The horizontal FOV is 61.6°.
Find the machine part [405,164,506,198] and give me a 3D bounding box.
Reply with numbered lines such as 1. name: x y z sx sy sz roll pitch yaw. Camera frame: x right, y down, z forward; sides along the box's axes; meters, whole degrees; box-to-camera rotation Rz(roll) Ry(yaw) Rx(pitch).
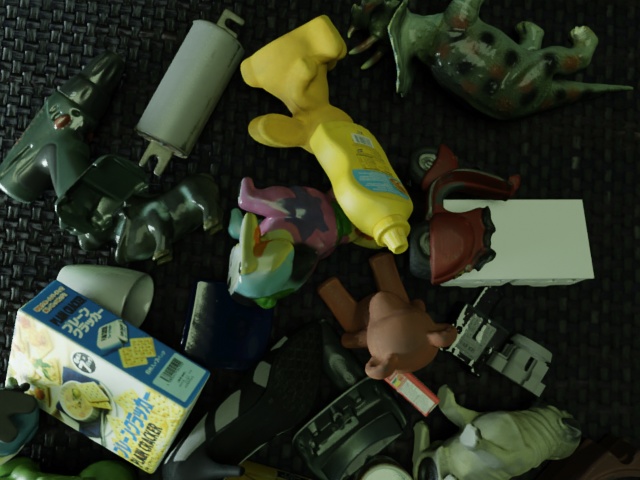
1. machine part: 0.186 -0.084 0.733 0.139 0.084 0.039 8 113 10

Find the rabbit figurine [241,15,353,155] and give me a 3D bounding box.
1. rabbit figurine: -0.016 -0.180 0.707 0.162 0.122 0.173 -35 107 -12

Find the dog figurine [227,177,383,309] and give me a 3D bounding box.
1. dog figurine: -0.001 -0.002 0.675 0.219 0.108 0.192 4 54 -16

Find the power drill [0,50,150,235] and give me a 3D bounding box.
1. power drill: -0.295 -0.118 0.666 0.232 0.086 0.207 -46 61 0

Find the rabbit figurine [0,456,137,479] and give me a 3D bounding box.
1. rabbit figurine: -0.311 0.307 0.643 0.170 0.159 0.121 -14 76 -19

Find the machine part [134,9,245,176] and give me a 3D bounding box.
1. machine part: -0.172 -0.199 0.715 0.079 0.079 0.243 27 85 -1

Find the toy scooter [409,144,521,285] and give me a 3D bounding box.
1. toy scooter: 0.176 -0.034 0.654 0.135 0.075 0.184 1 71 9

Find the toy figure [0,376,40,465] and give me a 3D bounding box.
1. toy figure: -0.382 0.214 0.631 0.089 0.180 0.082 52 47 4

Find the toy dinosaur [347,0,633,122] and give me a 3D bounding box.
1. toy dinosaur: 0.228 -0.234 0.726 0.405 0.131 0.192 29 97 -5

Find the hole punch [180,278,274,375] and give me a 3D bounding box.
1. hole punch: -0.119 0.108 0.690 0.116 0.092 0.142 10 81 -6

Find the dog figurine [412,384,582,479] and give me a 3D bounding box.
1. dog figurine: 0.230 0.284 0.696 0.190 0.121 0.172 16 119 -19

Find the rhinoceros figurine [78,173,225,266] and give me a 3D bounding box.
1. rhinoceros figurine: -0.218 -0.026 0.701 0.190 0.073 0.112 -24 88 -5

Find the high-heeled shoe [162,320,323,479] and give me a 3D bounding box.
1. high-heeled shoe: -0.092 0.203 0.669 0.086 0.145 0.249 54 46 -19

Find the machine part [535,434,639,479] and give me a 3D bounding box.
1. machine part: 0.381 0.377 0.694 0.201 0.087 0.201 45 86 1

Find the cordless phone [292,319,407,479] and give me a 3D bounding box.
1. cordless phone: 0.010 0.208 0.702 0.146 0.088 0.184 -37 77 -4

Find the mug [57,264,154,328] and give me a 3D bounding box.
1. mug: -0.284 0.080 0.691 0.107 0.081 0.109 18 95 9

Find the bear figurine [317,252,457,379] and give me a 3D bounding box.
1. bear figurine: 0.074 0.088 0.646 0.120 0.196 0.132 -27 86 -2

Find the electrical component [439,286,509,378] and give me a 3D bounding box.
1. electrical component: 0.212 0.116 0.726 0.075 0.048 0.119 39 86 0

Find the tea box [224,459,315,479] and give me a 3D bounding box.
1. tea box: -0.043 0.337 0.668 0.170 0.098 0.068 16 86 -3
